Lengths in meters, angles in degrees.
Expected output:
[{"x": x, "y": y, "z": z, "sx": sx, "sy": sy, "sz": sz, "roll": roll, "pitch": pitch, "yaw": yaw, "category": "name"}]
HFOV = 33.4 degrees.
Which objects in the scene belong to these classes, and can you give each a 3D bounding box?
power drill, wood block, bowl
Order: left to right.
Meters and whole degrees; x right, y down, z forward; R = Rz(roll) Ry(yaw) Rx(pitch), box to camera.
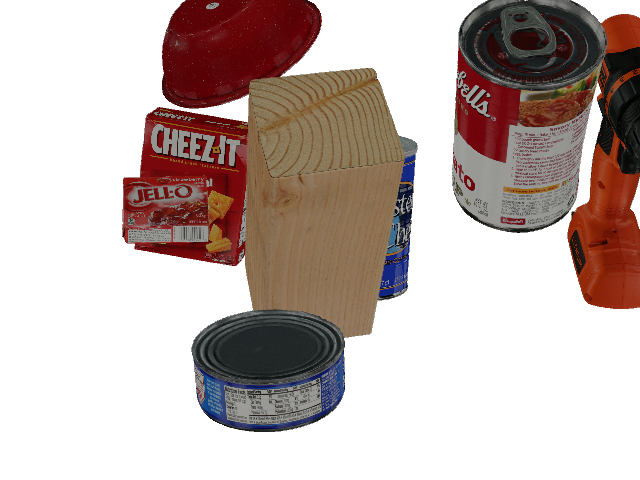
[{"x": -0.083, "y": -0.190, "z": 0.958, "sx": 0.162, "sy": 0.162, "sz": 0.055, "roll": 0, "pitch": -44, "yaw": 34, "category": "bowl"}, {"x": -0.004, "y": -0.017, "z": 0.778, "sx": 0.090, "sy": 0.090, "sz": 0.206, "roll": -7, "pitch": -37, "yaw": -10, "category": "wood block"}, {"x": 0.221, "y": -0.045, "z": 0.760, "sx": 0.057, "sy": 0.188, "sz": 0.184, "roll": 2, "pitch": 36, "yaw": 4, "category": "power drill"}]

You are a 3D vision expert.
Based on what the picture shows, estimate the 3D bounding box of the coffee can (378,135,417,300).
[{"x": 0.036, "y": -0.025, "z": 1.007, "sx": 0.103, "sy": 0.140, "sz": 0.103, "roll": 2, "pitch": 16, "yaw": -1, "category": "coffee can"}]

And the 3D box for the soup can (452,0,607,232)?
[{"x": 0.101, "y": -0.061, "z": 0.530, "sx": 0.068, "sy": 0.068, "sz": 0.102, "roll": 0, "pitch": -40, "yaw": 4, "category": "soup can"}]

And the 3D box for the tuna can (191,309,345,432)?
[{"x": -0.028, "y": 0.072, "z": 0.601, "sx": 0.086, "sy": 0.034, "sz": 0.086, "roll": -2, "pitch": 22, "yaw": 1, "category": "tuna can"}]

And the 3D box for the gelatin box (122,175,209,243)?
[{"x": -0.162, "y": -0.033, "z": 1.115, "sx": 0.089, "sy": 0.073, "sz": 0.030, "roll": -1, "pitch": -42, "yaw": -8, "category": "gelatin box"}]

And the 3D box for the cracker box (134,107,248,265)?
[{"x": -0.187, "y": -0.079, "z": 1.610, "sx": 0.164, "sy": 0.214, "sz": 0.072, "roll": 10, "pitch": 20, "yaw": 6, "category": "cracker box"}]
